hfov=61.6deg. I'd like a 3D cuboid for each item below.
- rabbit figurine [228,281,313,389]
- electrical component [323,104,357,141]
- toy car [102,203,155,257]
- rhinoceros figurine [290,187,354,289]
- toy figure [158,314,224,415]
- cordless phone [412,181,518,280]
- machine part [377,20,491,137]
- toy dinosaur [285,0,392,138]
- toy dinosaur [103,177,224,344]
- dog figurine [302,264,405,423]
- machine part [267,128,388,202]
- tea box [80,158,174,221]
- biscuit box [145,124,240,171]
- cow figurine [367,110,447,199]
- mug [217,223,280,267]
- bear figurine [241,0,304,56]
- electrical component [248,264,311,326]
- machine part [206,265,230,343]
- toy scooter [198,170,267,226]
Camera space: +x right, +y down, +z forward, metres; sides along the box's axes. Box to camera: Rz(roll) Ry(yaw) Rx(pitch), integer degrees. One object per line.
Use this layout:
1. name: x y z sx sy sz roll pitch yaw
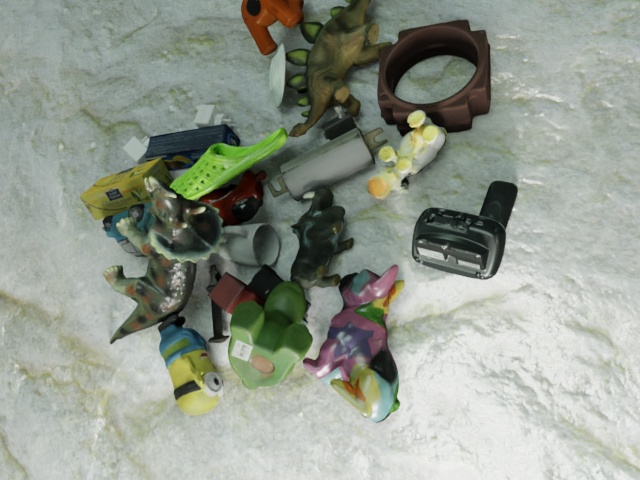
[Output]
1. rabbit figurine: -0.062 0.144 0.843 0.121 0.158 0.170 17 36 8
2. electrical component: 0.037 -0.213 1.029 0.063 0.093 0.021 -27 40 7
3. toy car: -0.365 -0.016 1.106 0.162 0.109 0.103 -17 86 24
4. rhinoceros figurine: -0.002 -0.003 0.972 0.112 0.073 0.190 2 71 34
5. toy figure: -0.236 0.223 0.961 0.089 0.082 0.180 -46 65 21
6. cordless phone: 0.242 -0.035 0.889 0.147 0.088 0.184 15 63 27
7. machine part: 0.212 -0.301 0.999 0.201 0.087 0.201 -1 69 21
8. toy dinosaur: 0.040 -0.398 1.103 0.199 0.105 0.471 18 71 31
9. toy dinosaur: -0.289 0.064 0.990 0.192 0.131 0.404 30 117 29
10. dog figurine: 0.084 0.149 0.849 0.192 0.108 0.219 32 80 31
11. machine part: 0.014 -0.141 1.017 0.243 0.079 0.079 -26 61 9
12. tea box: -0.412 -0.108 1.153 0.170 0.068 0.098 -15 28 19
13. biscuit box: -0.277 -0.197 1.168 0.203 0.059 0.063 -4 65 21
14. cow figurine: 0.155 -0.141 0.960 0.167 0.098 0.068 -50 64 18
15. mug: -0.149 0.008 1.007 0.107 0.109 0.081 -4 67 34
16. bear figurine: -0.081 -0.489 1.164 0.120 0.196 0.132 -39 88 34
17. electrical component: -0.085 0.125 0.954 0.134 0.058 0.115 38 87 31
18. machine part: -0.190 0.121 0.995 0.039 0.084 0.139 -3 74 -12
19. toy scooter: -0.169 -0.083 1.060 0.184 0.075 0.135 -9 41 39
